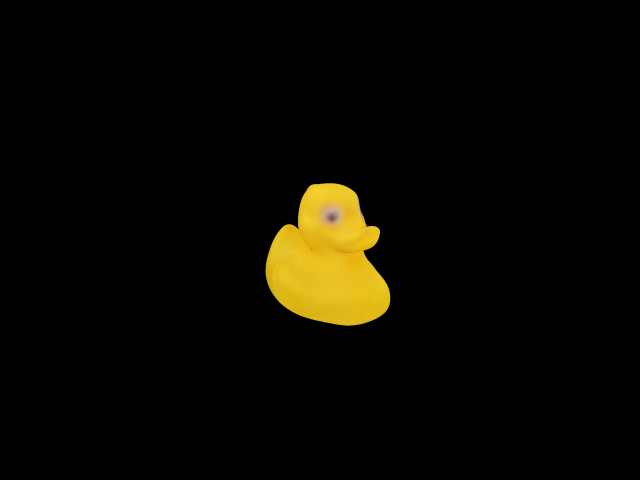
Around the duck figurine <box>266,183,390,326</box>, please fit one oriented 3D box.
[{"bbox_3d":[0.004,0.001,0.400,0.078,0.086,0.104,-17,27,-37],"label":"duck figurine"}]
